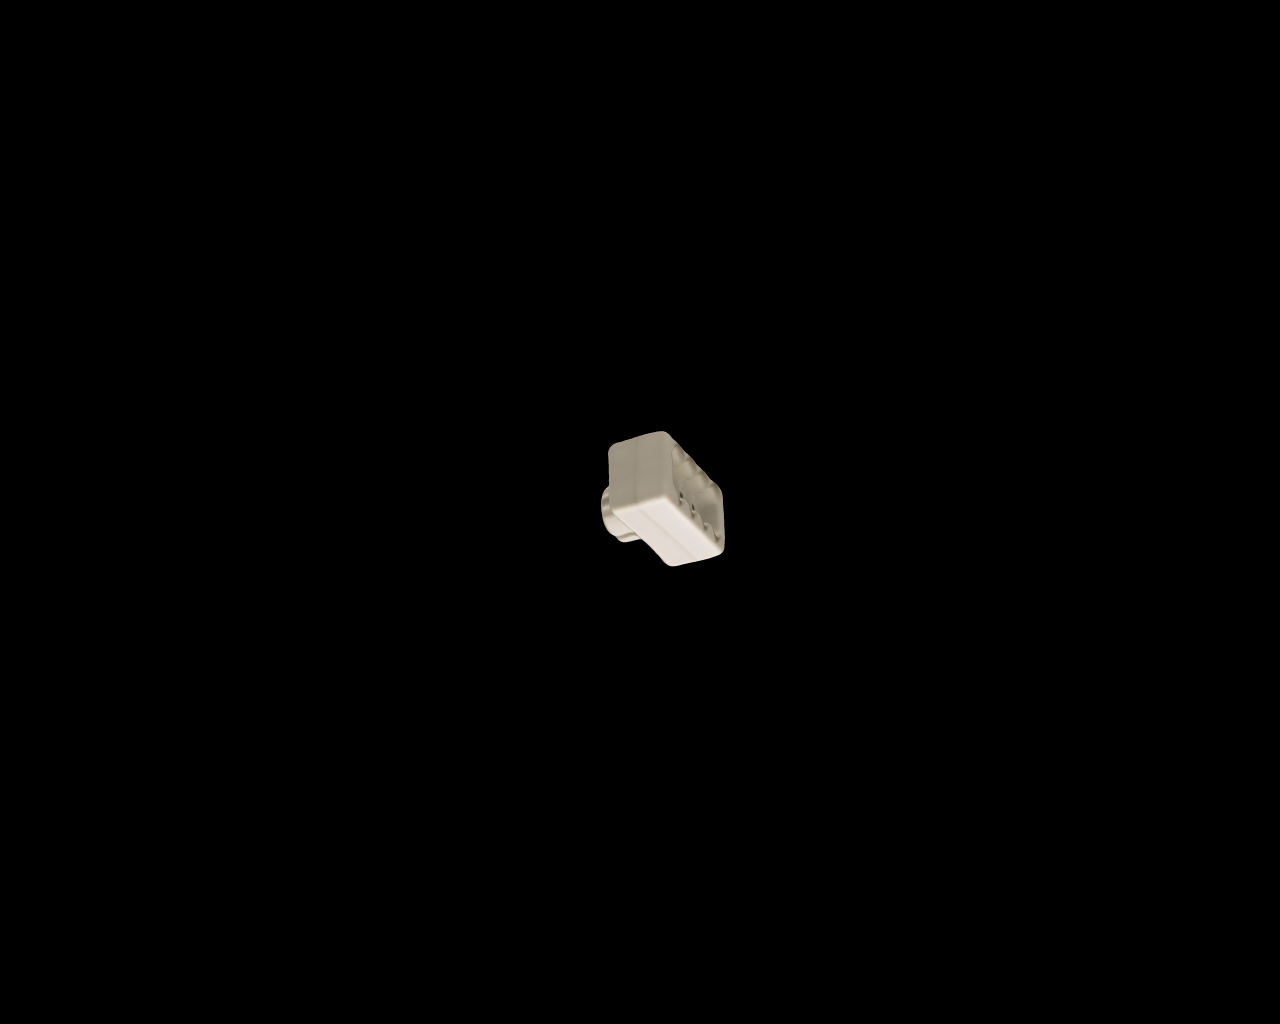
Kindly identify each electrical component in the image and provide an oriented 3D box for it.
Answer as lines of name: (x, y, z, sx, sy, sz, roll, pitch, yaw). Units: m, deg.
electrical component: (0.001, -0.003, 0.650, 0.075, 0.047, 0.083, -14, -32, 24)
